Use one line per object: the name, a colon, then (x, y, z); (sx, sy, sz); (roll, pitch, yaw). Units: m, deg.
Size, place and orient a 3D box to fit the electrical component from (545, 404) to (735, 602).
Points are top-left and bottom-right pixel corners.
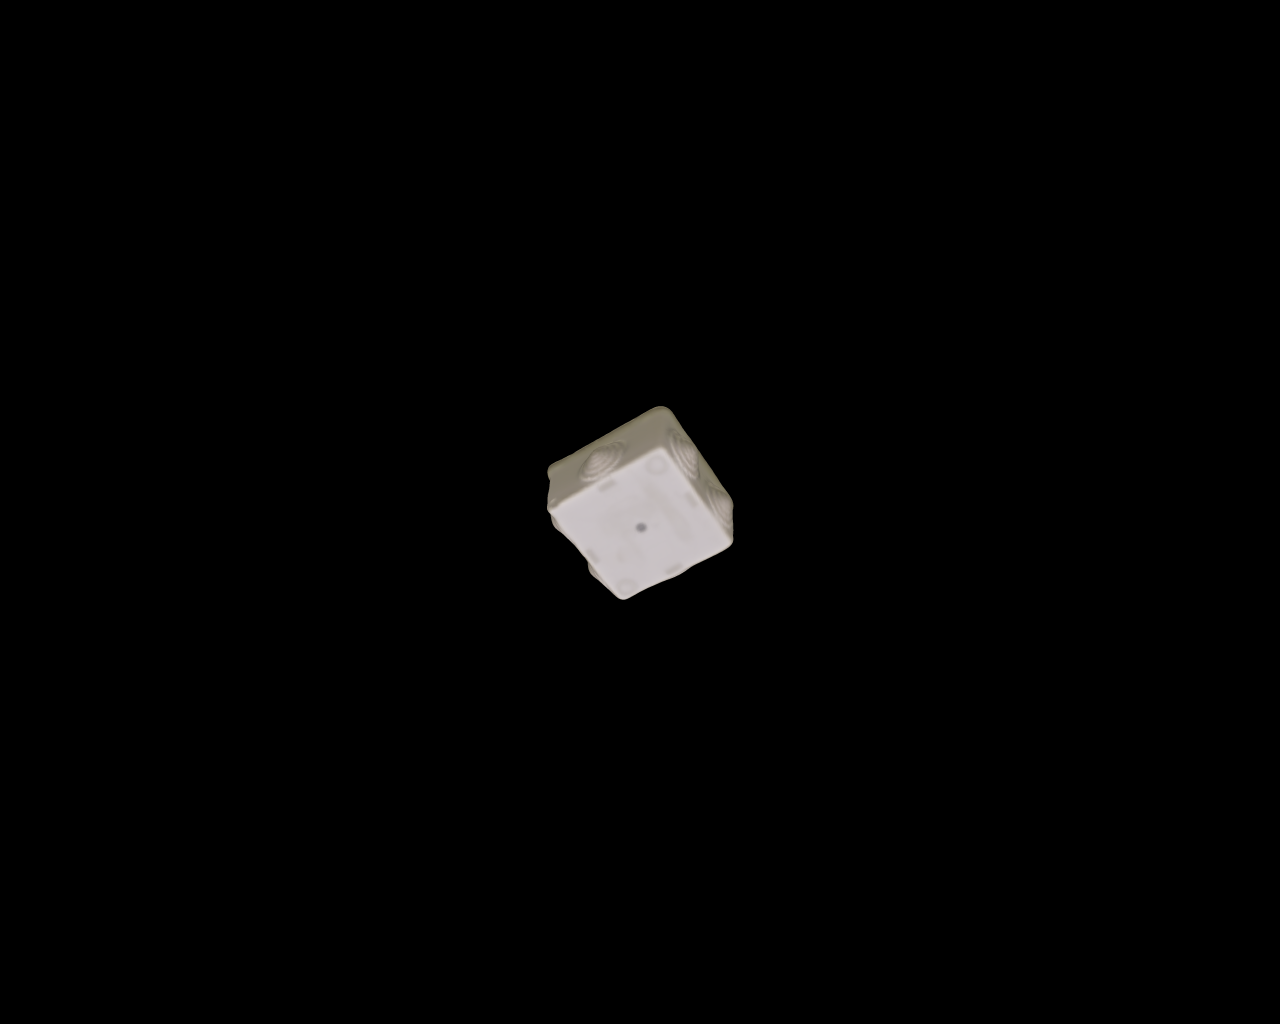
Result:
electrical component: (0.001, -0.003, 0.650); (0.099, 0.099, 0.048); (-28, 28, 16)
